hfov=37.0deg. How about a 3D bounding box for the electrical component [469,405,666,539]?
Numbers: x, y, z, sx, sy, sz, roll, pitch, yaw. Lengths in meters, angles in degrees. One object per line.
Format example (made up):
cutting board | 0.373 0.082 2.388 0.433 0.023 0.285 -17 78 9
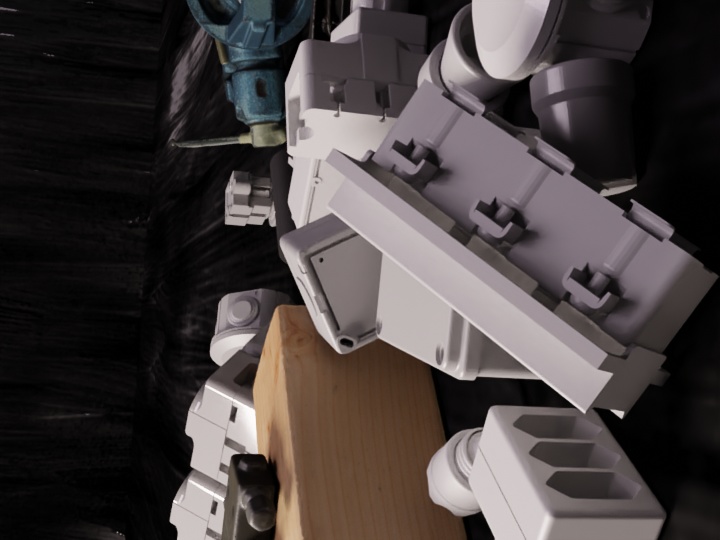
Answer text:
electrical component | 0.072 0.102 0.415 0.065 0.047 0.076 -115 33 -59

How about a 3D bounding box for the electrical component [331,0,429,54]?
electrical component | 0.012 -0.158 0.692 0.066 0.047 0.076 175 99 -74

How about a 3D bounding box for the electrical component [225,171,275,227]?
electrical component | -0.099 -0.067 1.036 0.066 0.055 0.048 127 144 -62

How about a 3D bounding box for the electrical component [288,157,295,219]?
electrical component | -0.027 -0.063 0.816 0.081 0.042 0.063 -131 44 -69

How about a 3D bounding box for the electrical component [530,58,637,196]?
electrical component | 0.088 -0.054 0.418 0.040 0.040 0.046 149 119 -71

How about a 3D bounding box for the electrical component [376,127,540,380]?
electrical component | 0.052 -0.011 0.497 0.109 0.056 0.108 -162 77 -74

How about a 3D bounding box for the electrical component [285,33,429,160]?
electrical component | 0.005 -0.098 0.623 0.050 0.089 0.055 123 148 -59

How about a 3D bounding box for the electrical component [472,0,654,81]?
electrical component | 0.081 -0.115 0.436 0.080 0.051 0.080 -176 90 -74

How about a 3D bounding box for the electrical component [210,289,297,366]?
electrical component | -0.087 0.055 0.926 0.080 0.080 0.051 119 156 -56

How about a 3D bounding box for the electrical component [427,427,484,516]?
electrical component | 0.055 0.089 0.501 0.061 0.035 0.035 120 150 -51

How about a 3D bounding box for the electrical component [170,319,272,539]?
electrical component | -0.088 0.139 0.844 0.105 0.060 0.186 -45 -25 -53

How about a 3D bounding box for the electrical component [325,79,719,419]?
electrical component | 0.057 -0.011 0.377 0.121 0.079 0.063 39 101 29

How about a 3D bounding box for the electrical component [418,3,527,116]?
electrical component | 0.056 -0.098 0.527 0.055 0.045 0.045 131 140 -65

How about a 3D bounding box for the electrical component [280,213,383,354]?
electrical component | 0.013 -0.007 0.581 0.061 0.096 0.061 67 170 -16

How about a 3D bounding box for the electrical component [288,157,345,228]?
electrical component | -0.011 -0.063 0.720 0.061 0.062 0.096 -113 31 -58
